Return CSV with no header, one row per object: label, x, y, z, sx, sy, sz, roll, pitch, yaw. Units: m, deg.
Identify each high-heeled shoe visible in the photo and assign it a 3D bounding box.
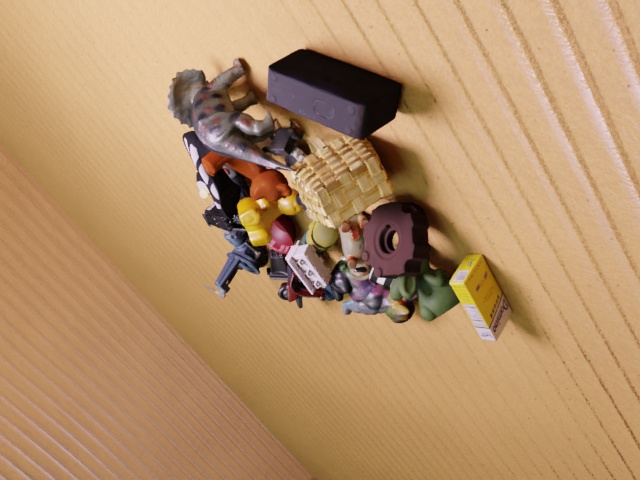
high-heeled shoe,-0.288,-0.164,1.394,0.145,0.086,0.248,27,139,21

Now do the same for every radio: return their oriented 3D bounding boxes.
radio,0.020,-0.271,0.987,0.230,0.131,0.073,27,136,23

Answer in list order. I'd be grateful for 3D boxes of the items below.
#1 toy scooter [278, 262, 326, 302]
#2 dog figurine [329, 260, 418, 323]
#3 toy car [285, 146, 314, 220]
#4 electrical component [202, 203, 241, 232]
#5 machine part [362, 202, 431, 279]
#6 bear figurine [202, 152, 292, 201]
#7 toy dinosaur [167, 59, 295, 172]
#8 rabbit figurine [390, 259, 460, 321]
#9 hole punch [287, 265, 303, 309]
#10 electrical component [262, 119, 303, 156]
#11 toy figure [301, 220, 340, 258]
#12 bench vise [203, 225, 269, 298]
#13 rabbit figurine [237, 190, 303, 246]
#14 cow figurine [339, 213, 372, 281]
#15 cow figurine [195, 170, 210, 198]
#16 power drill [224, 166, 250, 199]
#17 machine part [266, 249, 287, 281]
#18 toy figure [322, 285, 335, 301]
toy scooter,-0.035,0.111,1.530,0.135,0.075,0.183,21,117,0
dog figurine,0.150,0.136,1.407,0.219,0.108,0.191,2,129,42
toy car,-0.033,-0.136,1.290,0.074,0.056,0.201,45,156,47
electrical component,-0.264,-0.084,1.581,0.134,0.115,0.058,13,142,42
machine part,0.162,0.000,1.166,0.179,0.056,0.179,-10,78,54
bear figurine,-0.167,-0.148,1.259,0.195,0.132,0.120,51,171,-12
toy dinosaur,-0.210,-0.255,1.160,0.405,0.192,0.131,61,178,37
rabbit figurine,0.233,0.090,1.228,0.170,0.159,0.121,57,160,4
hole punch,-0.047,0.131,1.659,0.142,0.092,0.116,86,159,-54
electrical component,-0.089,-0.236,1.234,0.102,0.078,0.045,15,162,43
toy figure,0.000,-0.002,1.406,0.082,0.089,0.180,17,151,-18
bench vise,-0.259,0.062,1.662,0.129,0.240,0.223,20,161,28
rabbit figurine,-0.120,-0.081,1.403,0.162,0.173,0.121,-102,-11,-57
cow figurine,0.087,0.015,1.321,0.127,0.085,0.194,-103,1,-62
cow figurine,-0.292,-0.163,1.563,0.168,0.068,0.098,16,136,35
power drill,-0.217,-0.205,1.418,0.232,0.086,0.207,53,156,-14
machine part,-0.135,0.083,1.710,0.084,0.039,0.138,9,138,9
toy figure,0.048,0.129,1.558,0.154,0.064,0.058,-53,49,55
